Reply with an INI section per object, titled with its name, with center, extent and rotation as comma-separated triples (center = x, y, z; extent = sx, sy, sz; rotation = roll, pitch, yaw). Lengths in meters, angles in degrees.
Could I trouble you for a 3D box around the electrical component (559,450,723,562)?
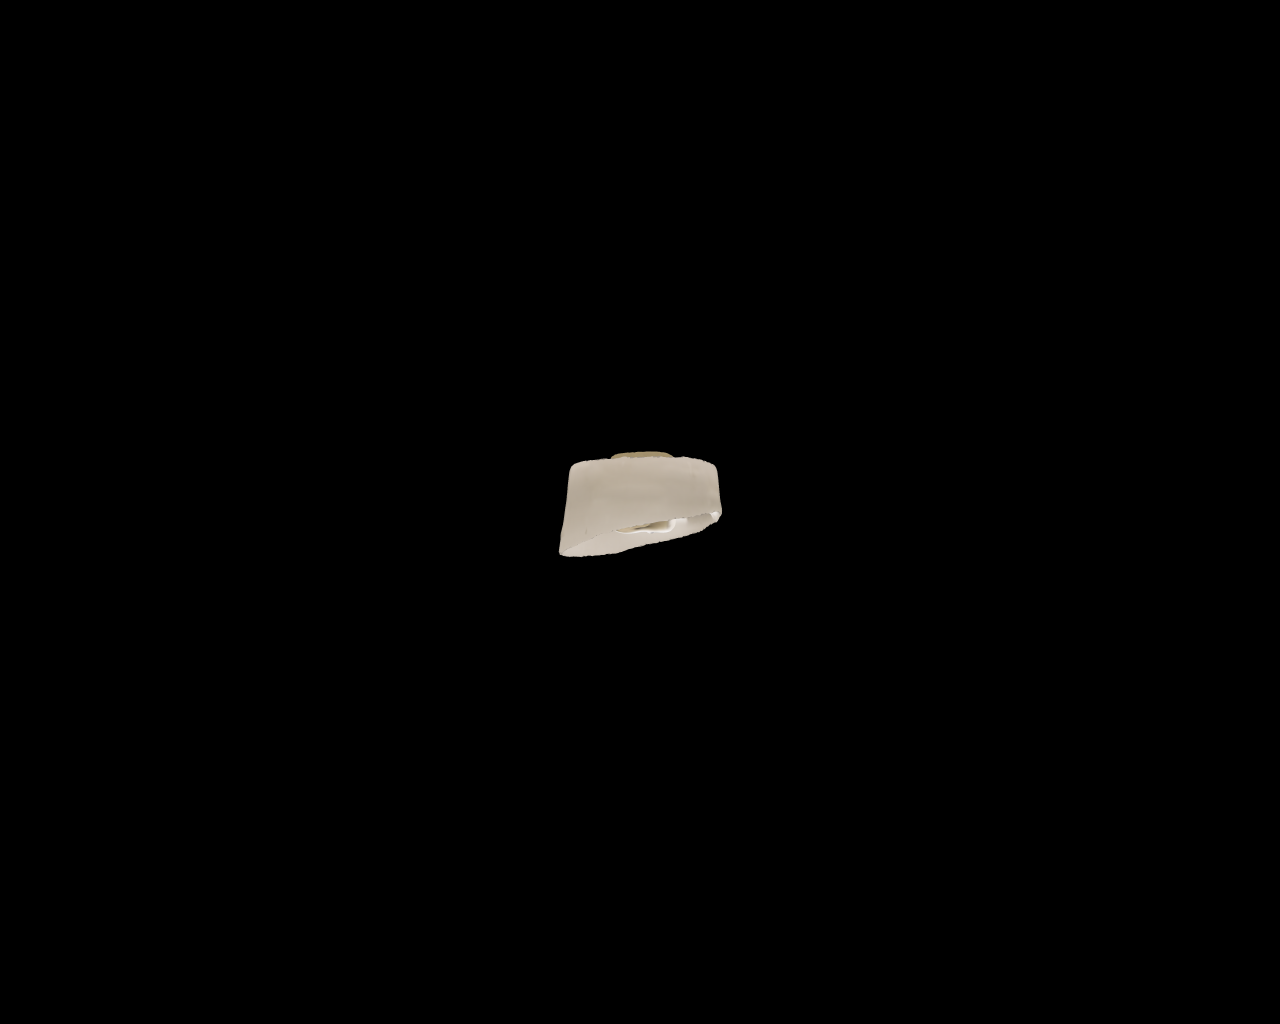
[electrical component]
center = 0.001, -0.003, 0.650
extent = 0.099, 0.064, 0.099
rotation = 0, -7, 0
